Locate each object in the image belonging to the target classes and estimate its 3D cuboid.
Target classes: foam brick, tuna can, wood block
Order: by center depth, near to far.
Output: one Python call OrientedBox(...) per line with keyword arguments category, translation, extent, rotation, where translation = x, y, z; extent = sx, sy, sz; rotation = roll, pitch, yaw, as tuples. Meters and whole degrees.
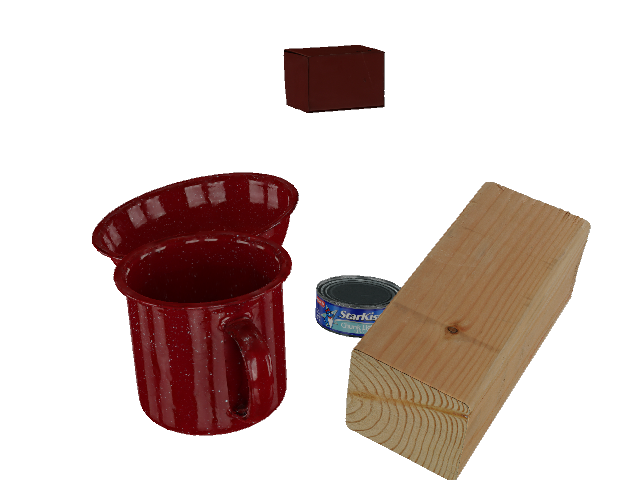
OrientedBox(category="wood block", translation=(0.110, 0.059, 0.782), extent=(0.091, 0.090, 0.205), rotation=(25, 48, 22))
OrientedBox(category="foam brick", translation=(0.013, -0.145, 0.954), extent=(0.078, 0.051, 0.053), rotation=(-7, 19, -23))
OrientedBox(category="tuna can", translation=(0.037, 0.064, 1.032), extent=(0.086, 0.034, 0.086), rotation=(3, 17, -1))

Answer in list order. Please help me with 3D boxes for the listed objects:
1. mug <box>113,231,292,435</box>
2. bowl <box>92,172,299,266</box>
OrientedBox(category="mug", translation=(-0.054, 0.054, 0.562), extent=(0.093, 0.081, 0.117), rotation=(-15, 27, -27))
OrientedBox(category="bowl", translation=(-0.091, 0.002, 0.828), extent=(0.162, 0.055, 0.162), rotation=(-10, 24, 4))
